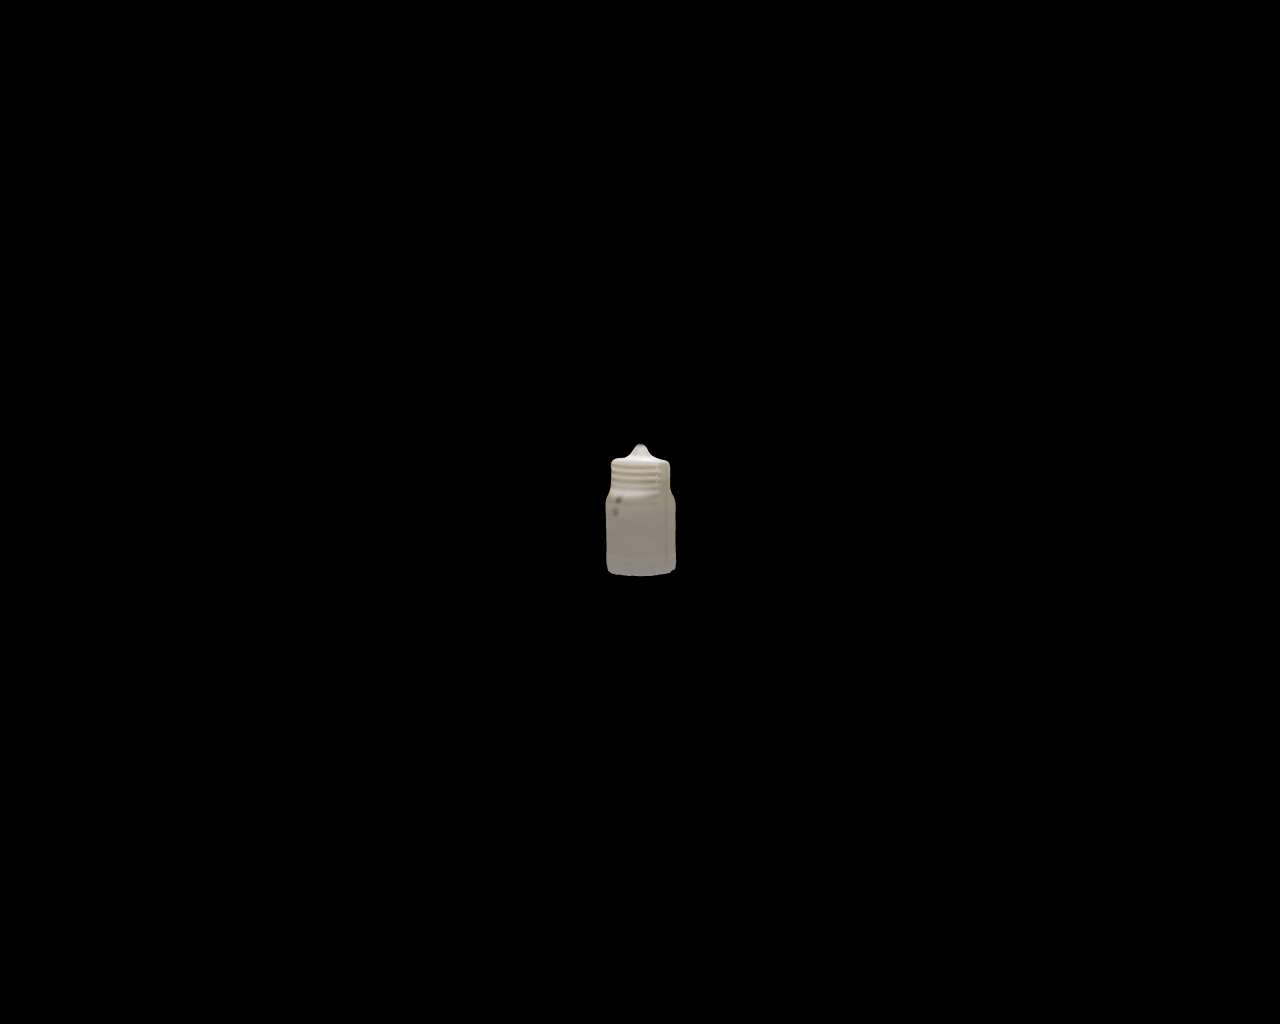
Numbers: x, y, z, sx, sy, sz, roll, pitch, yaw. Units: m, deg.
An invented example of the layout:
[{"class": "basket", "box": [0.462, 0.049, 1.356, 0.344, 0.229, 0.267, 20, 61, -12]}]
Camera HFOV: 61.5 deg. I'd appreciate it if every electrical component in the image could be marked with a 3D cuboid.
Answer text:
[{"class": "electrical component", "box": [0.001, -0.003, 0.650, 0.043, 0.080, 0.043, 0, 7, 0]}]
